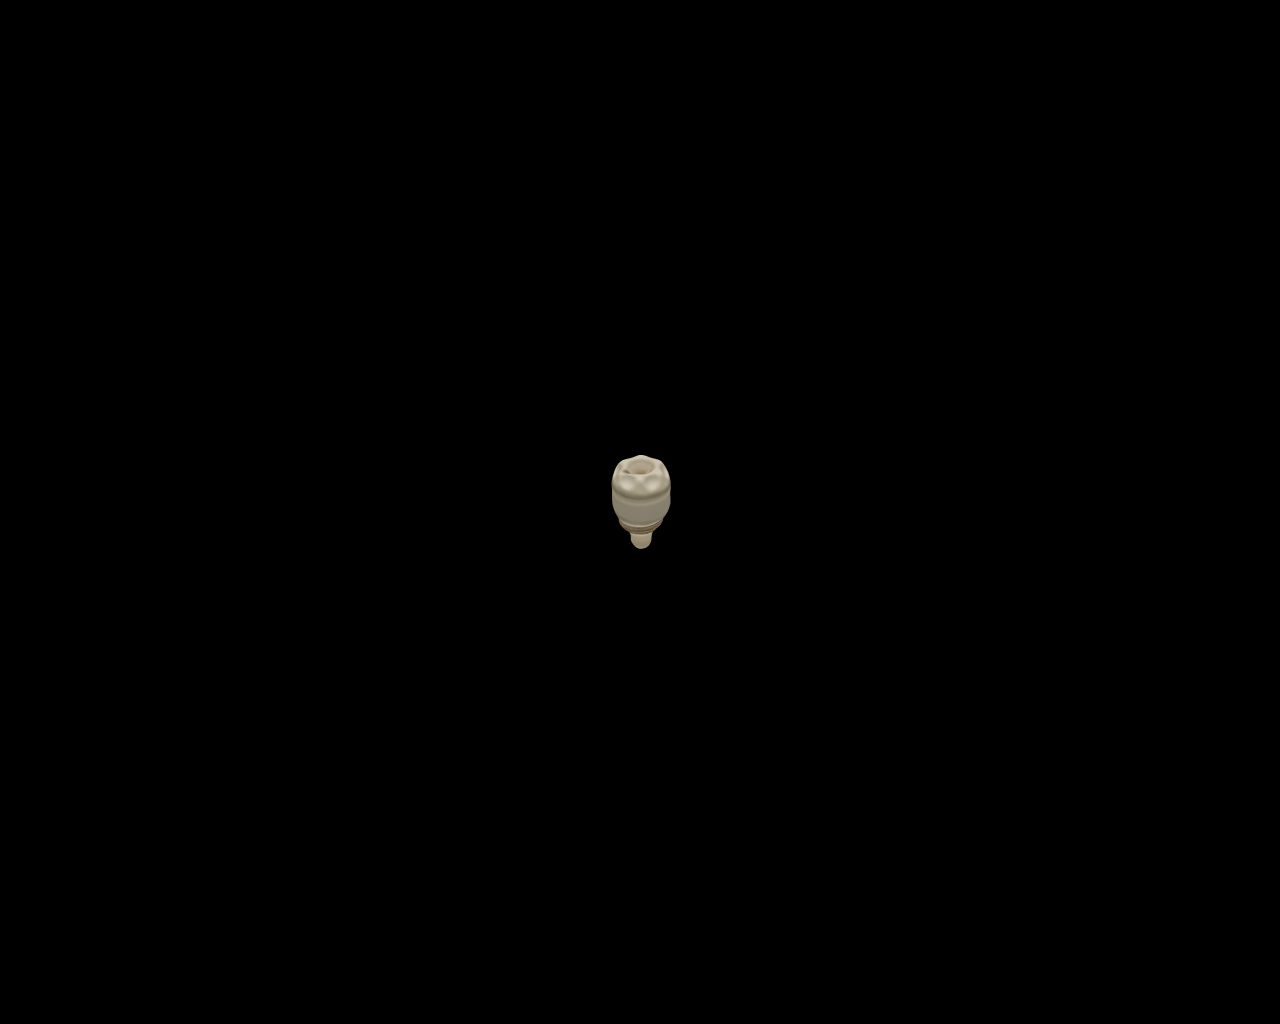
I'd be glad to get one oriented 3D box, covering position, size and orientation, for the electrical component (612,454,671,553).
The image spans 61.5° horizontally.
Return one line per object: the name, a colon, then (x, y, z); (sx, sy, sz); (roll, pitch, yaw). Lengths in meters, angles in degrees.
electrical component: (0.001, -0.003, 0.650); (0.035, 0.061, 0.035); (0, 36, 0)
